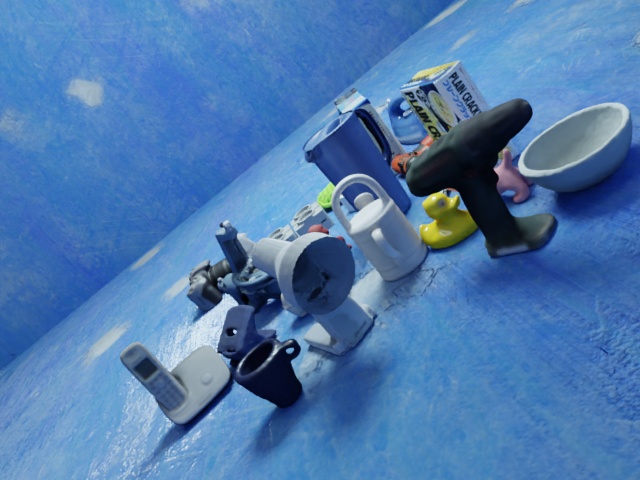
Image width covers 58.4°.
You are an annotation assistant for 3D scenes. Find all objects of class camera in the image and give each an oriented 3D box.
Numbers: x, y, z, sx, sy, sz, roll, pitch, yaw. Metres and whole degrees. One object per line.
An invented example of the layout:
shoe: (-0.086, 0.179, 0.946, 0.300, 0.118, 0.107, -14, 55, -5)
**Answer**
camera: (-0.296, 0.105, 1.602, 0.136, 0.101, 0.143, -33, 19, 18)

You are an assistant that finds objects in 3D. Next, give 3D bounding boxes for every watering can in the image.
watering can: (0.093, -0.031, 1.009, 0.101, 0.194, 0.172, -43, 18, -9)

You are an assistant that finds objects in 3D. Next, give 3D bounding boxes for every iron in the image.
iron: (0.243, -0.348, 1.552, 0.119, 0.142, 0.257, -46, 19, -19)

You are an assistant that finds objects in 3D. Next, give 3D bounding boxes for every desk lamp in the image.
desk lamp: (-0.011, 0.081, 0.915, 0.118, 0.214, 0.202, -47, 20, -22)

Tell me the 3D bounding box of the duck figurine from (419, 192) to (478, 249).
duck figurine: (0.208, -0.040, 0.979, 0.104, 0.086, 0.077, -26, 22, 35)

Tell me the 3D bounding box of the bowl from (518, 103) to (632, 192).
bowl: (0.386, -0.123, 0.845, 0.167, 0.075, 0.167, -35, 19, 14)

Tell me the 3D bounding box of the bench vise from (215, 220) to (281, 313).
bench vise: (-0.178, 0.066, 1.268, 0.207, 0.220, 0.121, -31, 20, 25)

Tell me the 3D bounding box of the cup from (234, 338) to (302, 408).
cup: (-0.062, 0.210, 0.900, 0.117, 0.095, 0.091, -34, 19, 16)

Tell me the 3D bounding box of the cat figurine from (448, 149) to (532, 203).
cat figurine: (0.273, -0.108, 0.962, 0.127, 0.118, 0.067, -25, 23, 38)

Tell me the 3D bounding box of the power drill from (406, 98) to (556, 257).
power drill: (0.240, -0.080, 0.812, 0.229, 0.209, 0.076, -17, 29, 50)

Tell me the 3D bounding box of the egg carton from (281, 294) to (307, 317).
egg carton: (-0.007, 0.086, 1.129, 0.150, 0.069, 0.107, -30, 20, 26)

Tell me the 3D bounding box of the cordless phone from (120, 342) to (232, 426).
cordless phone: (-0.273, 0.244, 1.088, 0.148, 0.185, 0.094, -44, 19, -12)

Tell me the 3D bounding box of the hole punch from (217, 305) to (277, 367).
hole punch: (-0.158, 0.192, 1.140, 0.108, 0.091, 0.101, -15, 30, 51)

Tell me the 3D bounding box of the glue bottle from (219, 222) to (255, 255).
glue bottle: (-0.204, 0.019, 1.508, 0.037, 0.173, 0.078, -18, 28, 48)

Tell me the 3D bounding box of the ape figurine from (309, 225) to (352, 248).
ape figurine: (0.011, 0.004, 1.251, 0.076, 0.092, 0.077, -44, 19, -13)
